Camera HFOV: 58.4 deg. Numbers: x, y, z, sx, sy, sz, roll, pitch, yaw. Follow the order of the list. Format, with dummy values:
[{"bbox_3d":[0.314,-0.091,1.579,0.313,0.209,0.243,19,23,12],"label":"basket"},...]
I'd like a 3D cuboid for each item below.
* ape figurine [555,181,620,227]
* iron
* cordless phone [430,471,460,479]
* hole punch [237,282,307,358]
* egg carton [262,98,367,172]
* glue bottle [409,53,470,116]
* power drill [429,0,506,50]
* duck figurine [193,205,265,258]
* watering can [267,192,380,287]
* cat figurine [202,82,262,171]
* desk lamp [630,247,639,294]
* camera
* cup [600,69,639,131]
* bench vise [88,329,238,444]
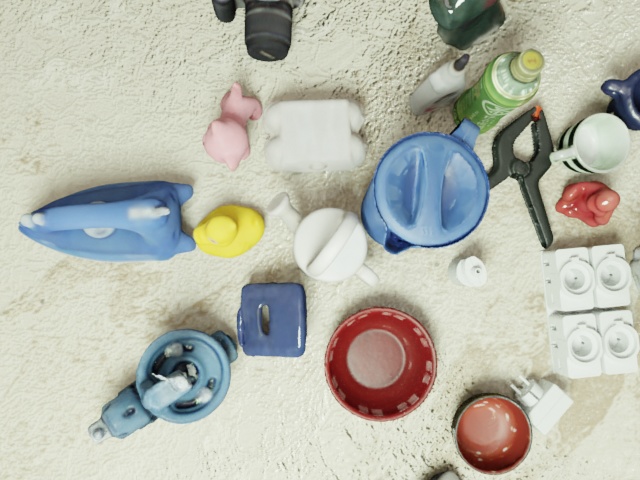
[{"bbox_3d":[0.405,-0.056,0.844,0.076,0.092,0.078,-29,88,-4],"label":"ape figurine"},{"bbox_3d":[-0.306,-0.026,0.778,0.258,0.141,0.119,-4,87,-3],"label":"iron"},{"bbox_3d":[0.189,0.407,0.758,0.094,0.185,0.147,-29,88,-4],"label":"cordless phone"},{"bbox_3d":[-0.067,0.114,0.808,0.101,0.091,0.109,-2,87,-3],"label":"hole punch"},{"bbox_3d":[-0.008,-0.153,0.838,0.150,0.069,0.107,-4,87,-3],"label":"egg carton"},{"bbox_3d":[0.176,-0.222,0.801,0.078,0.173,0.037,-28,88,-4],"label":"glue bottle"},{"bbox_3d":[0.244,-0.355,0.794,0.229,0.208,0.075,-35,89,-4],"label":"power drill"},{"bbox_3d":[-0.131,-0.015,0.815,0.104,0.086,0.077,-15,87,-4],"label":"duck figurine"},{"bbox_3d":[0.006,0.005,0.767,0.173,0.194,0.101,16,86,-2],"label":"watering can"},{"bbox_3d":[-0.127,-0.159,0.808,0.067,0.117,0.128,12,86,-2],"label":"cat figurine"},{"bbox_3d":[0.521,0.044,0.784,0.203,0.213,0.118,-18,88,-4],"label":"desk lamp"},{"bbox_3d":[-0.091,-0.338,0.829,0.143,0.100,0.137,1,86,-3],"label":"camera"},{"bbox_3d":[0.460,-0.204,0.855,0.118,0.095,0.092,16,86,-2],"label":"cup"},{"bbox_3d":[-0.199,0.205,0.731,0.121,0.219,0.207,39,85,0],"label":"bench vise"}]
